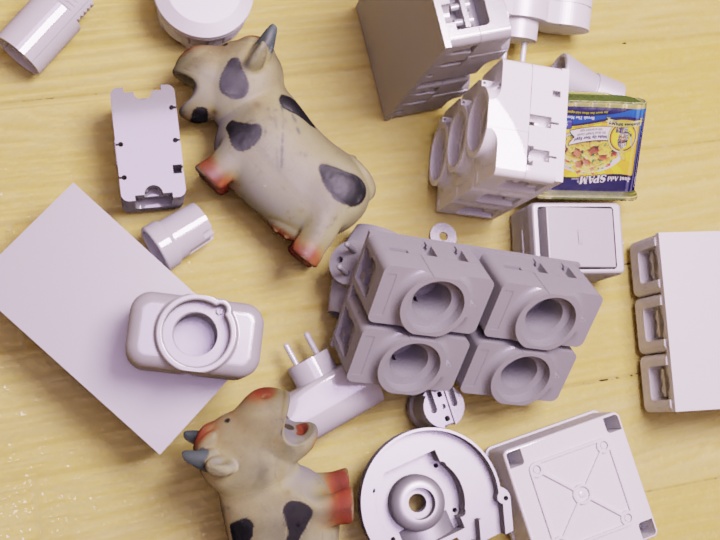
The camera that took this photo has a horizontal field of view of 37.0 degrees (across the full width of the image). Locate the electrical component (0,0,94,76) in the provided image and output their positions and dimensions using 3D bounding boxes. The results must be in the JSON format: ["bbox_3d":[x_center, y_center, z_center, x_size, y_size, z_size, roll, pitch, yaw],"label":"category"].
[{"bbox_3d":[-0.247,-0.200,0.860,0.043,0.043,0.081,39,76,-4],"label":"electrical component"}]

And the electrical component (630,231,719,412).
[{"bbox_3d":[0.290,0.045,0.927,0.089,0.062,0.150,-2,82,-12],"label":"electrical component"}]

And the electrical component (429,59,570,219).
[{"bbox_3d":[0.107,-0.101,0.864,0.062,0.150,0.089,7,80,-12],"label":"electrical component"}]

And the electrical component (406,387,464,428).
[{"bbox_3d":[0.062,0.112,0.878,0.040,0.046,0.040,2,82,-12],"label":"electrical component"}]

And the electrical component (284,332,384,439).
[{"bbox_3d":[-0.033,0.089,0.862,0.077,0.044,0.079,-28,89,-14],"label":"electrical component"}]

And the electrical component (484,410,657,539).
[{"bbox_3d":[0.172,0.183,0.886,0.109,0.056,0.108,-17,86,-14],"label":"electrical component"}]

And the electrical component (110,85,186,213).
[{"bbox_3d":[-0.169,-0.094,0.854,0.050,0.056,0.089,-6,83,-12],"label":"electrical component"}]

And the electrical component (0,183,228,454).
[{"bbox_3d":[-0.188,0.039,0.829,0.186,0.060,0.105,43,76,-3],"label":"electrical component"}]

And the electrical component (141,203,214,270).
[{"bbox_3d":[-0.145,-0.028,0.859,0.046,0.040,0.040,-34,90,-19],"label":"electrical component"}]

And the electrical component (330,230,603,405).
[{"bbox_3d":[0.085,0.041,0.842,0.186,0.060,0.105,8,118,-21],"label":"electrical component"}]

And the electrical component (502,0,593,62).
[{"bbox_3d":[0.136,-0.216,0.928,0.138,0.052,0.073,5,93,-24],"label":"electrical component"}]

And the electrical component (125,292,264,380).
[{"bbox_3d":[-0.120,0.048,0.779,0.095,0.059,0.053,8,80,-11],"label":"electrical component"}]

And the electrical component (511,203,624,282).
[{"bbox_3d":[0.184,-0.024,0.915,0.096,0.061,0.061,-1,82,-12],"label":"electrical component"}]

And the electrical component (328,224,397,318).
[{"bbox_3d":[0.000,0.000,0.867,0.044,0.079,0.077,13,78,24],"label":"electrical component"}]

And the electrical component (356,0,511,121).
[{"bbox_3d":[0.056,-0.198,0.849,0.060,0.186,0.105,-13,85,-14],"label":"electrical component"}]

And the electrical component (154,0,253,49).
[{"bbox_3d":[-0.130,-0.222,0.883,0.080,0.051,0.080,2,81,-12],"label":"electrical component"}]

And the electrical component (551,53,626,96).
[{"bbox_3d":[0.200,-0.159,0.949,0.065,0.044,0.044,19,79,-13],"label":"electrical component"}]
